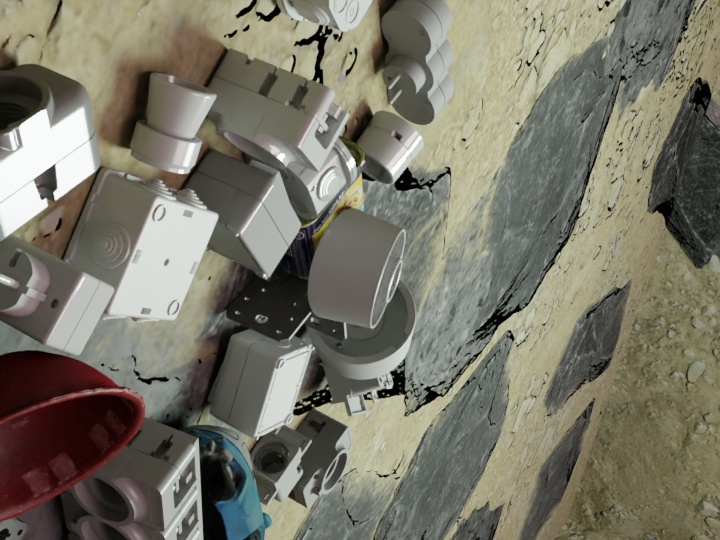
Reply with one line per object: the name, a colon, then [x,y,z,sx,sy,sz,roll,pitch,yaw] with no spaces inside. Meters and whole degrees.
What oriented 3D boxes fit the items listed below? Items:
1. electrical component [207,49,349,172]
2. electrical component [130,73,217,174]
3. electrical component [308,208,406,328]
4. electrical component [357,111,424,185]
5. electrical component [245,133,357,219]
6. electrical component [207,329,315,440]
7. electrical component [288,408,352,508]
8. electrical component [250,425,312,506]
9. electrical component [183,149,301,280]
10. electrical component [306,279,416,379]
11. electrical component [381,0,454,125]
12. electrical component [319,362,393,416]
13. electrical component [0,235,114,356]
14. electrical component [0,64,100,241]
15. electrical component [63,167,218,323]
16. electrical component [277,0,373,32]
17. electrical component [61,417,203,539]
electrical component: [-0.063,-0.110,0.765,0.055,0.089,0.050,-62,158,-8]
electrical component: [-0.123,-0.096,0.705,0.045,0.045,0.055,-10,122,-64]
electrical component: [0.000,0.000,0.924,0.099,0.064,0.099,18,90,-80]
electrical component: [0.024,-0.113,1.006,0.047,0.055,0.055,-55,156,-15]
electrical component: [-0.047,-0.083,0.846,0.051,0.080,0.080,-50,154,-21]
electrical component: [-0.092,0.102,0.958,0.062,0.061,0.096,-17,128,-61]
electrical component: [-0.050,0.206,1.169,0.089,0.056,0.050,-52,155,-29]
electrical component: [-0.087,0.202,1.101,0.081,0.042,0.063,-54,159,-25]
electrical component: [-0.088,-0.042,0.819,0.061,0.062,0.096,-58,157,-16]
electrical component: [0.002,0.057,1.067,0.108,0.108,0.060,-55,162,-23]
electrical component: [0.045,-0.182,0.981,0.073,0.052,0.138,-53,155,-27]
electrical component: [-0.002,0.112,1.150,0.042,0.064,0.081,5,67,-68]
electrical component: [-0.196,0.010,0.625,0.047,0.066,0.077,-63,158,-6]
electrical component: [-0.190,-0.067,0.576,0.095,0.054,0.059,-46,151,-38]
electrical component: [-0.149,-0.014,0.729,0.099,0.048,0.100,-67,158,4]
electrical component: [-0.023,-0.219,0.793,0.080,0.051,0.080,-48,152,-36]
electrical component: [-0.174,0.182,0.813,0.061,0.089,0.150,-55,158,-46]
